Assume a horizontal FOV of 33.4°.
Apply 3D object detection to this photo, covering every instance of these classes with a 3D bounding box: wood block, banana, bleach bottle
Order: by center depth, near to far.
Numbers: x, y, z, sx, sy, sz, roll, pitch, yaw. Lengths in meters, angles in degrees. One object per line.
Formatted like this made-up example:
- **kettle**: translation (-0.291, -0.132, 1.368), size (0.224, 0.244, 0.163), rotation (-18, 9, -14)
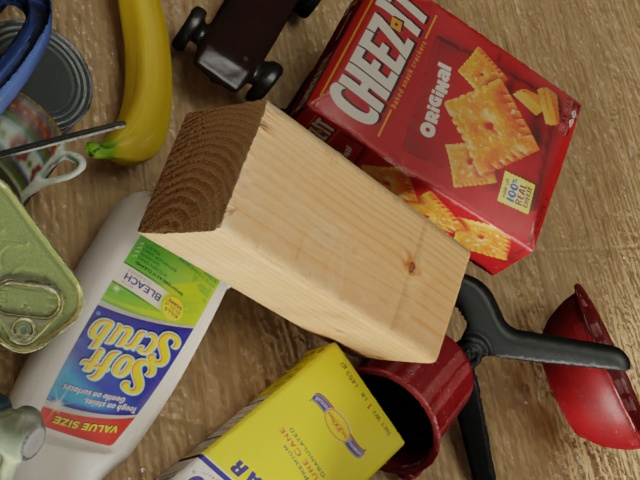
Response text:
- **bleach bottle**: translation (-0.137, 0.092, 0.676), size (0.102, 0.068, 0.250), rotation (38, 52, -23)
- **wood block**: translation (-0.004, 0.001, 0.712), size (0.205, 0.090, 0.090), rotation (34, 68, -36)
- **banana**: translation (-0.134, -0.125, 0.792), size (0.069, 0.037, 0.198), rotation (63, 22, -54)

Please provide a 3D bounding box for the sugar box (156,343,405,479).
- **sugar box**: translation (-0.030, 0.157, 0.724), size (0.176, 0.048, 0.093), rotation (-38, 94, -37)

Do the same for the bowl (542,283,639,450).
- **bowl**: translation (0.238, 0.122, 0.948), size (0.162, 0.055, 0.162), rotation (54, 20, -30)

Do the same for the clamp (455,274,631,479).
- **clamp**: translation (0.120, 0.101, 0.866), size (0.210, 0.164, 0.036), rotation (36, 7, 4)

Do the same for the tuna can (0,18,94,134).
- **tuna can**: translation (-0.203, -0.108, 0.741), size (0.086, 0.034, 0.086), rotation (18, 58, -32)

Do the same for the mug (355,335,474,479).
- **mug**: translation (0.068, 0.128, 0.816), size (0.081, 0.093, 0.117), rotation (-40, 125, -49)

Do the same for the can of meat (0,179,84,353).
- **can of meat**: translation (-0.197, 0.016, 0.636), size (0.057, 0.084, 0.102), rotation (-41, 106, -25)

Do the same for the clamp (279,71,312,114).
- **clamp**: translation (-0.023, -0.088, 0.878), size (0.171, 0.039, 0.120), rotation (-9, 66, -43)

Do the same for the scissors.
- **scissors**: translation (-0.215, -0.039, 0.599), size (0.096, 0.202, 0.016), rotation (-76, 152, -80)

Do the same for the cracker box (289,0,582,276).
- **cracker box**: translation (0.096, -0.097, 0.870), size (0.213, 0.072, 0.164), rotation (32, 59, -11)

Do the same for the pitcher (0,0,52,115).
- **pitcher**: translation (-0.250, -0.161, 0.663), size (0.149, 0.145, 0.242), rotation (55, 40, -29)
